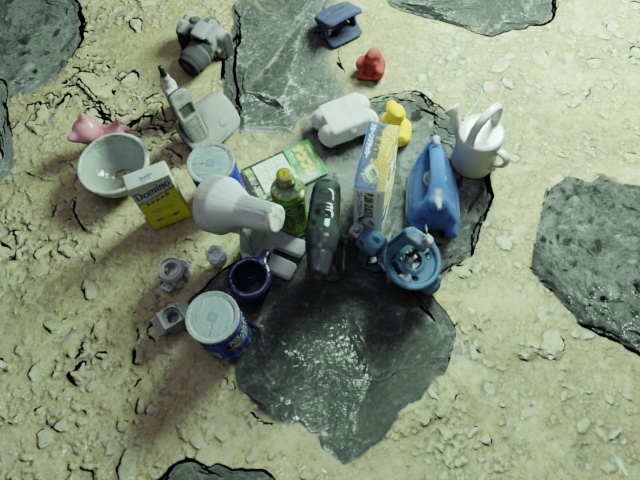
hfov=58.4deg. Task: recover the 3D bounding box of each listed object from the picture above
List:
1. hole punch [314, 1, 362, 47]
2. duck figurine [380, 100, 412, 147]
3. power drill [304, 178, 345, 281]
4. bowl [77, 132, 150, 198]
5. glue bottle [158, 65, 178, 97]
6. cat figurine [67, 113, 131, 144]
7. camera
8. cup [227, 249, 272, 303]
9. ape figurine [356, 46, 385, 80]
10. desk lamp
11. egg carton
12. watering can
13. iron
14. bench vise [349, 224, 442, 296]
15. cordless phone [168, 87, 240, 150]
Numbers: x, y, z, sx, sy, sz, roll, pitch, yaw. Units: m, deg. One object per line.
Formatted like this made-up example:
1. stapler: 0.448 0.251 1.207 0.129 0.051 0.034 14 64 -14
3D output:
1. hole punch: 0.044 -0.569 1.472 0.109 0.091 0.101 -30 67 -10
2. duck figurine: 0.177 -0.277 1.336 0.077 0.086 0.104 -14 66 -3
3. power drill: 0.011 0.004 1.154 0.075 0.208 0.229 1 66 4
4. bowl: -0.468 -0.161 1.330 0.167 0.075 0.167 -1 66 3
5. glue bottle: -0.350 -0.350 1.353 0.037 0.173 0.078 -27 67 -8
6. cat figurine: -0.524 -0.258 1.353 0.128 0.118 0.067 -19 66 -5
7. camera: -0.314 -0.499 1.457 0.143 0.101 0.137 26 70 14
8. cup: -0.133 0.081 1.190 0.091 0.095 0.118 26 70 14
9. ape figurine: 0.129 -0.438 1.408 0.076 0.092 0.077 -34 68 -11
10. desk lamp: -0.139 -0.031 1.175 0.203 0.214 0.118 20 69 12
11. egg carton: 0.059 -0.282 1.355 0.150 0.069 0.107 -24 67 -7
12. watering can: 0.341 -0.228 1.245 0.172 0.194 0.101 24 70 14
13. iron: 0.247 -0.137 1.239 0.118 0.141 0.258 1 66 4
14. bench vise: 0.147 0.026 1.129 0.207 0.220 0.121 12 67 9
15. cordless phone: -0.270 -0.298 1.318 0.094 0.185 0.148 40 74 19
